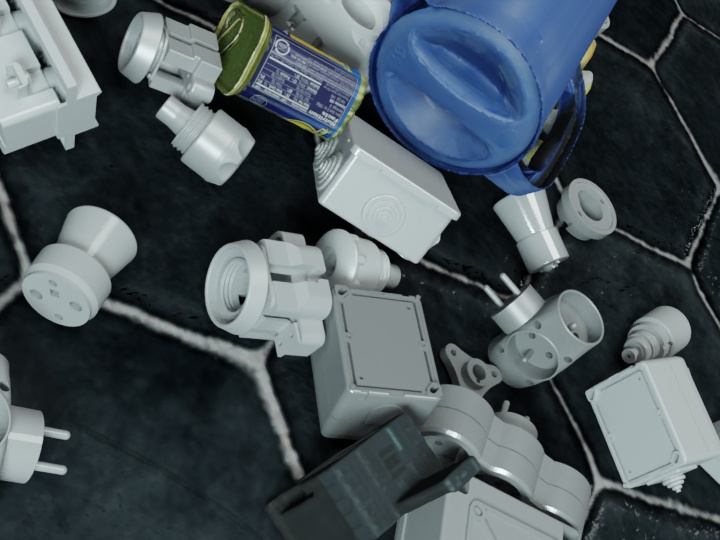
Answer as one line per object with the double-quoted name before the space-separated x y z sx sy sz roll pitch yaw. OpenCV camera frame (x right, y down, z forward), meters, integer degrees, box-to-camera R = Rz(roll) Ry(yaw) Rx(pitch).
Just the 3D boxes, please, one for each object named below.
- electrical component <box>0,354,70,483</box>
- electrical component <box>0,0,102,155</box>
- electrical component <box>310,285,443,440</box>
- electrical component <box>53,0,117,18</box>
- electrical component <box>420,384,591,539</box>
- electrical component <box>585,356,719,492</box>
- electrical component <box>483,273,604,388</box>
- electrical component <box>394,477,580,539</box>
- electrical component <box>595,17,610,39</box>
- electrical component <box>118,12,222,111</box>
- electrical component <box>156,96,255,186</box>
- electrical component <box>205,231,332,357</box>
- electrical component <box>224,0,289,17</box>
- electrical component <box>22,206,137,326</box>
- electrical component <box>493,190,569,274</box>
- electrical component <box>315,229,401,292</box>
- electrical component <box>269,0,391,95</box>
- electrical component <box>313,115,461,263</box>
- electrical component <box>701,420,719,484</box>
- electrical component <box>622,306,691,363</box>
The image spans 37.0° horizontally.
"electrical component" -0.181 0.083 0.527 0.079 0.044 0.077 17 53 -30
"electrical component" -0.209 -0.134 0.631 0.063 0.078 0.121 -26 79 -23
"electrical component" 0.005 0.056 0.676 0.062 0.061 0.096 8 47 -21
"electrical component" -0.182 -0.200 0.704 0.048 0.066 0.055 -7 72 -3
"electrical component" 0.097 0.120 0.717 0.138 0.052 0.073 38 46 -12
"electrical component" 0.227 0.120 0.814 0.061 0.062 0.096 -2 64 -39
"electrical component" 0.121 0.037 0.773 0.079 0.077 0.044 49 44 -1
"electrical component" 0.074 0.192 0.649 0.109 0.056 0.108 30 48 -20
"electrical component" 0.203 -0.225 1.018 0.044 0.065 0.044 20 52 -28
"electrical component" -0.127 -0.141 0.713 0.055 0.048 0.066 18 36 -29
"electrical component" -0.103 -0.088 0.701 0.062 0.043 0.043 38 46 -10
"electrical component" -0.058 0.013 0.662 0.057 0.058 0.078 8 58 -38
"electrical component" -0.078 -0.220 0.800 0.047 0.055 0.055 18 53 -34
"electrical component" -0.157 -0.002 0.601 0.045 0.045 0.055 37 46 -14
"electrical component" 0.139 -0.030 0.858 0.044 0.044 0.065 -13 76 -43
"electrical component" 0.000 0.000 0.726 0.062 0.048 0.048 11 56 -41
"electrical component" 0.016 -0.201 0.856 0.089 0.062 0.150 53 44 3
"electrical component" 0.015 -0.057 0.748 0.100 0.048 0.099 32 17 -17
"electrical component" 0.333 0.154 0.865 0.083 0.076 0.047 44 45 -7
"electrical component" 0.239 0.057 0.879 0.078 0.040 0.040 -23 78 -44
